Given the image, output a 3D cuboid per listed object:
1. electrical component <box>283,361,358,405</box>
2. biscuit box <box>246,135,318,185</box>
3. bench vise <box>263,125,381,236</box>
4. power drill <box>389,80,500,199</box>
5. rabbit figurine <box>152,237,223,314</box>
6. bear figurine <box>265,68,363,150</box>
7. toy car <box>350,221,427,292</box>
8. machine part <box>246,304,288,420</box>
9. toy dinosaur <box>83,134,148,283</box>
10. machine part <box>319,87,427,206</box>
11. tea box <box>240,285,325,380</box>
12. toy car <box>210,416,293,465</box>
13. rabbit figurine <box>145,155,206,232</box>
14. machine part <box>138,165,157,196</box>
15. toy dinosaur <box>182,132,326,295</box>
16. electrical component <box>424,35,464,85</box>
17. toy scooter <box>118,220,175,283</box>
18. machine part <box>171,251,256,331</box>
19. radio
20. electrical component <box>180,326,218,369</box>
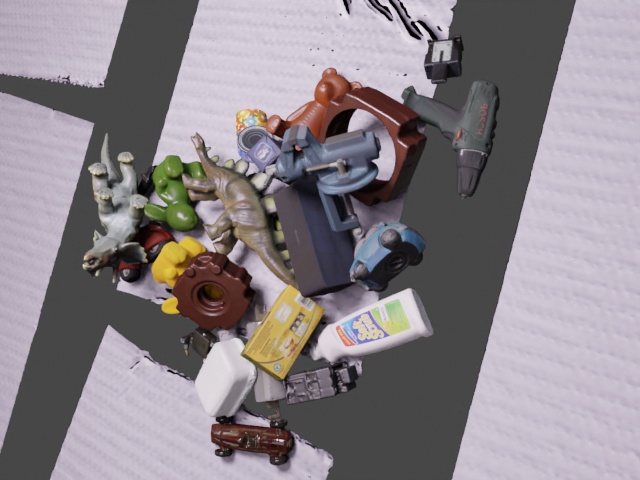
[{"bbox_3d":[0.007,0.284,1.081,0.134,0.115,0.058,-17,81,17],"label":"electrical component"},{"bbox_3d":[-0.072,-0.158,1.129,0.059,0.202,0.063,-45,69,11],"label":"biscuit box"},{"bbox_3d":[0.019,-0.103,1.020,0.224,0.240,0.129,-19,31,2],"label":"bench vise"},{"bbox_3d":[0.245,-0.216,1.076,0.208,0.086,0.232,21,91,28],"label":"power drill"},{"bbox_3d":[-0.305,0.100,1.241,0.173,0.122,0.162,38,101,3],"label":"rabbit figurine"},{"bbox_3d":[-0.006,-0.283,1.165,0.120,0.132,0.195,39,104,17],"label":"bear figurine"},{"bbox_3d":[0.126,0.023,1.083,0.161,0.109,0.103,-45,40,15],"label":"toy car"},{"bbox_3d":[-0.110,0.257,1.154,0.079,0.079,0.243,-15,77,20],"label":"machine part"},{"bbox_3d":[-0.475,-0.075,1.263,0.405,0.131,0.192,-113,32,-47],"label":"toy dinosaur"},{"bbox_3d":[0.100,-0.188,1.080,0.202,0.087,0.200,35,132,22],"label":"machine part"},{"bbox_3d":[-0.076,0.190,1.104,0.098,0.068,0.169,37,69,-5],"label":"tea box"},{"bbox_3d":[-0.154,0.429,1.162,0.202,0.053,0.089,-1,85,21],"label":"toy car"},{"bbox_3d":[-0.349,-0.095,1.279,0.159,0.121,0.170,-22,72,25],"label":"rabbit figurine"},{"bbox_3d":[-0.440,-0.136,1.354,0.039,0.084,0.139,38,112,-5],"label":"machine part"},{"bbox_3d":[-0.157,-0.052,1.177,0.199,0.105,0.471,-28,77,-7],"label":"toy dinosaur"},{"bbox_3d":[0.252,-0.356,1.093,0.075,0.047,0.119,-3,65,22],"label":"electrical component"},{"bbox_3d":[-0.443,0.010,1.330,0.184,0.075,0.135,-33,70,19],"label":"toy scooter"},{"bbox_3d":[-0.231,0.115,1.166,0.179,0.056,0.179,2,116,4],"label":"machine part"},{"bbox_3d":[-0.002,-0.003,1.112,0.073,0.131,0.229,-27,73,40],"label":"radio"},{"bbox_3d":[-0.271,0.245,1.230,0.102,0.045,0.078,40,130,20],"label":"electrical component"}]
